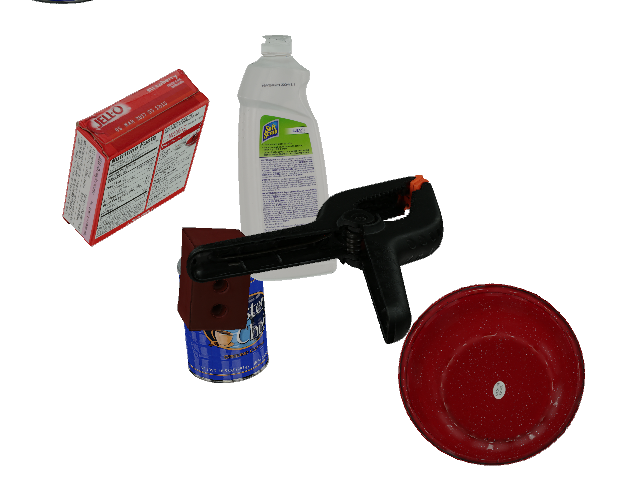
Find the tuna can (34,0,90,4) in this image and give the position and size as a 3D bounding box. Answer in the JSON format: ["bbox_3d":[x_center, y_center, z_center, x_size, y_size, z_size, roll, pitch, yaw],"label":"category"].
[{"bbox_3d":[-0.196,-0.209,0.794,0.086,0.034,0.086,6,36,-5],"label":"tuna can"}]

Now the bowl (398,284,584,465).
[{"bbox_3d":[0.147,0.120,0.904,0.162,0.162,0.055,0,5,4],"label":"bowl"}]

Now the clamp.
[{"bbox_3d":[0.017,-0.001,0.757,0.165,0.036,0.209,13,29,21],"label":"clamp"}]

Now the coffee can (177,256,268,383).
[{"bbox_3d":[-0.118,0.088,1.309,0.103,0.140,0.103,-2,25,1],"label":"coffee can"}]

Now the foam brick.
[{"bbox_3d":[-0.091,0.032,0.917,0.053,0.078,0.051,0,15,-19],"label":"foam brick"}]

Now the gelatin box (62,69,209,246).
[{"bbox_3d":[-0.105,-0.046,0.598,0.073,0.030,0.089,-36,-17,-34],"label":"gelatin box"}]

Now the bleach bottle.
[{"bbox_3d":[-0.036,-0.087,1.119,0.102,0.251,0.068,-6,16,-21],"label":"bleach bottle"}]
